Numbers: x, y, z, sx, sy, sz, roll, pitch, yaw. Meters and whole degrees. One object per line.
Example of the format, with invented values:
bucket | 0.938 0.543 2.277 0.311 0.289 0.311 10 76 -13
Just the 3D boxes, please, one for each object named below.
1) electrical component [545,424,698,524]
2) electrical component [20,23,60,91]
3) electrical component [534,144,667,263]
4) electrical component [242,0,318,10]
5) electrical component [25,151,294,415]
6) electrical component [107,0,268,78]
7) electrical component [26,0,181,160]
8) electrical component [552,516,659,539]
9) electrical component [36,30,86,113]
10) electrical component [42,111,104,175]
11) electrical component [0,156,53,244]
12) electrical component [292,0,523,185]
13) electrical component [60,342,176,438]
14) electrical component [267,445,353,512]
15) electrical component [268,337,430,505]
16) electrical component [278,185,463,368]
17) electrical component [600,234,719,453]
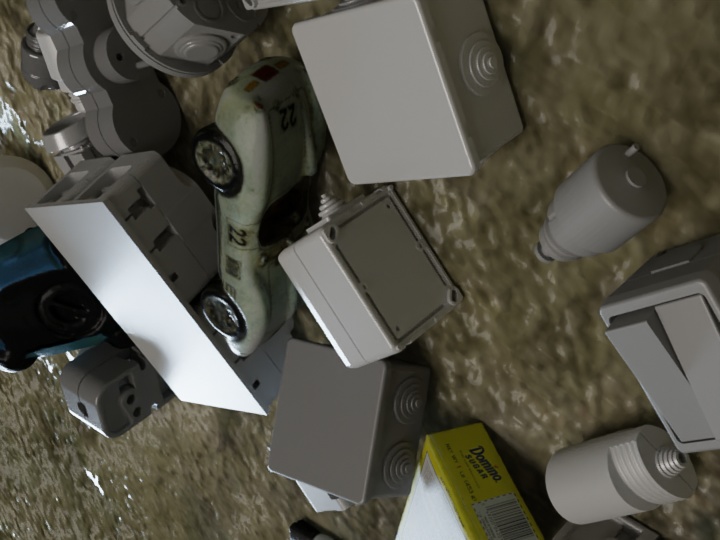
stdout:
electrical component | 0.140 0.106 0.566 0.043 0.043 0.081 55 144 -1
electrical component | -0.223 -0.159 0.763 0.035 0.035 0.061 37 138 22
electrical component | 0.107 -0.026 0.500 0.040 0.040 0.078 50 143 5
electrical component | -0.025 -0.167 0.522 0.096 0.061 0.061 10 126 53
electrical component | -0.127 0.008 0.738 0.105 0.060 0.186 1 132 48
electrical component | -0.093 -0.151 0.590 0.051 0.080 0.080 -25 99 47
electrical component | -0.155 -0.137 0.689 0.074 0.052 0.138 0 118 48
electrical component | 0.153 0.185 0.605 0.095 0.054 0.059 28 136 31
electrical component | -0.193 -0.139 0.741 0.040 0.040 0.078 13 128 42
electrical component | -0.200 -0.085 0.788 0.066 0.048 0.055 2 127 47
electrical component | -0.295 -0.052 0.890 0.051 0.080 0.080 -7 113 56
electrical component | 0.025 -0.094 0.530 0.100 0.048 0.099 1 118 48
electrical component | -0.189 0.083 0.866 0.059 0.095 0.053 23 133 35
electrical component | -0.025 0.139 0.775 0.081 0.042 0.063 -19 105 53
electrical component | -0.006 0.094 0.684 0.100 0.048 0.099 10 91 43
electrical component | 0.000 0.000 0.620 0.096 0.062 0.061 57 143 -4
electrical component | 0.160 0.039 0.476 0.062 0.061 0.096 -23 100 53
